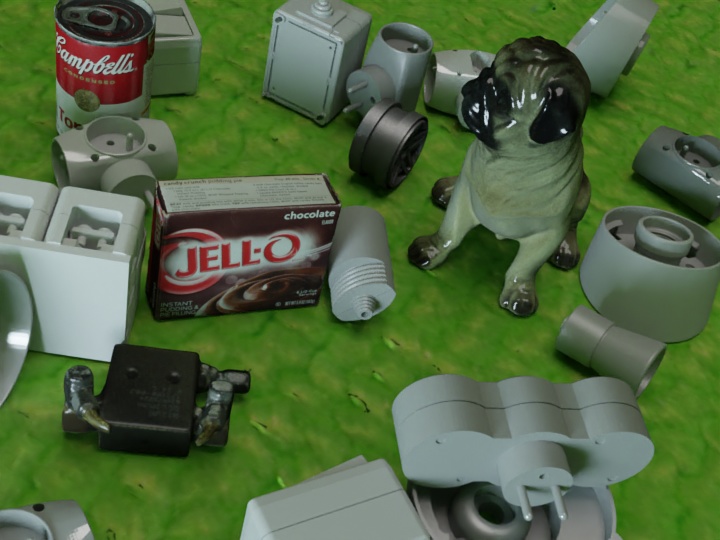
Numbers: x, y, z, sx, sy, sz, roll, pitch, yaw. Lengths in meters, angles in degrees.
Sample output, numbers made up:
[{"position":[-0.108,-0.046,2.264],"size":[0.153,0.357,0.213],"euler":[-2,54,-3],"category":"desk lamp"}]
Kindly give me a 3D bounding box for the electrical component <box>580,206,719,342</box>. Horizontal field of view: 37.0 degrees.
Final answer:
[{"position":[0.213,-0.002,0.780],"size":[0.099,0.064,0.099],"euler":[9,30,-5],"category":"electrical component"}]

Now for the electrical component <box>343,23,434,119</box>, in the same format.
[{"position":[0.016,-0.144,0.842],"size":[0.043,0.077,0.079],"euler":[40,49,23],"category":"electrical component"}]

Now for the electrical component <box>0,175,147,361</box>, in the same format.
[{"position":[-0.207,-0.007,0.634],"size":[0.150,0.089,0.061],"euler":[9,44,-6],"category":"electrical component"}]

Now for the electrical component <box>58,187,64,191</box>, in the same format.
[{"position":[-0.197,-0.033,0.698],"size":[0.062,0.048,0.048],"euler":[17,44,11],"category":"electrical component"}]

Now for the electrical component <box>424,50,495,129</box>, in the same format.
[{"position":[0.096,-0.142,0.886],"size":[0.077,0.043,0.079],"euler":[6,45,-10],"category":"electrical component"}]

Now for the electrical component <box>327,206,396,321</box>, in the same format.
[{"position":[0.000,0.000,0.717],"size":[0.043,0.043,0.081],"euler":[4,45,-11],"category":"electrical component"}]

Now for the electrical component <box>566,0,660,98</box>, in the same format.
[{"position":[0.216,-0.202,0.943],"size":[0.064,0.099,0.099],"euler":[30,46,6],"category":"electrical component"}]

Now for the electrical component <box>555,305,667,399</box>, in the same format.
[{"position":[0.163,0.052,0.713],"size":[0.065,0.044,0.044],"euler":[32,46,23],"category":"electrical component"}]

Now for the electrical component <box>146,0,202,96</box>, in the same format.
[{"position":[-0.176,-0.175,0.832],"size":[0.096,0.061,0.061],"euler":[-8,49,-22],"category":"electrical component"}]

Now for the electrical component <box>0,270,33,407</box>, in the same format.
[{"position":[-0.224,0.045,0.575],"size":[0.064,0.099,0.099],"euler":[9,44,2],"category":"electrical component"}]

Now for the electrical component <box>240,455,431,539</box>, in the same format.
[{"position":[-0.023,0.143,0.555],"size":[0.096,0.061,0.061],"euler":[-13,50,-26],"category":"electrical component"}]

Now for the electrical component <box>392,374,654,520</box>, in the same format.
[{"position":[0.089,0.099,0.565],"size":[0.138,0.052,0.073],"euler":[2,46,-13],"category":"electrical component"}]

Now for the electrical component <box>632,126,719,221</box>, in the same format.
[{"position":[0.276,-0.086,0.878],"size":[0.077,0.044,0.079],"euler":[38,49,22],"category":"electrical component"}]

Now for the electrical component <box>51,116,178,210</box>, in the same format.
[{"position":[-0.162,-0.064,0.737],"size":[0.077,0.044,0.079],"euler":[-14,52,-27],"category":"electrical component"}]

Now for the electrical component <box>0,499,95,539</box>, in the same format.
[{"position":[-0.161,0.158,0.515],"size":[0.077,0.044,0.079],"euler":[-17,53,-29],"category":"electrical component"}]

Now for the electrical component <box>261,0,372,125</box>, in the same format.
[{"position":[-0.031,-0.176,0.846],"size":[0.062,0.096,0.061],"euler":[27,45,12],"category":"electrical component"}]
